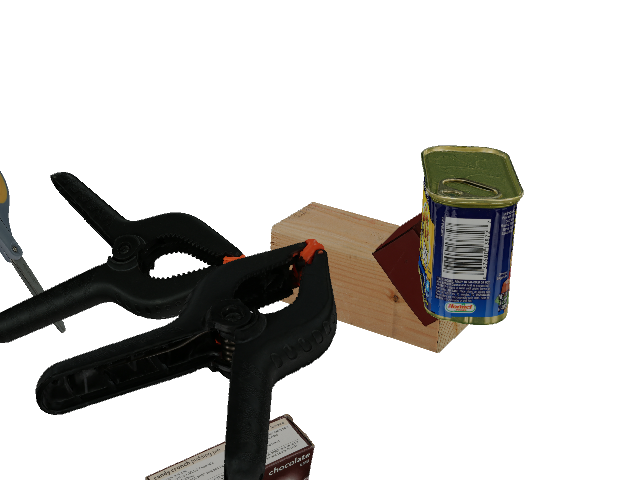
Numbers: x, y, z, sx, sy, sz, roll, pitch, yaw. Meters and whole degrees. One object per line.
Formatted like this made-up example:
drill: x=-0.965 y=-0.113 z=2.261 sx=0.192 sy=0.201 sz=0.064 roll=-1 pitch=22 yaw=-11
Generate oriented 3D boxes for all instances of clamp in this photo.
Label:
clamp: x=-0.155 y=0.009 z=0.860 sx=0.210 sy=0.164 sz=0.036 roll=-2 pitch=-35 yaw=12
clamp: x=-0.038 y=0.057 z=0.522 sx=0.120 sy=0.039 sz=0.171 roll=31 pitch=47 yaw=27

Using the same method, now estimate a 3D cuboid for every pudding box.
pudding box: x=-0.062 y=0.176 z=0.718 sx=0.113 sy=0.090 sz=0.039 roll=-22 pitch=50 yaw=-30

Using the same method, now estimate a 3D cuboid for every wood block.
wood block: x=0.055 y=0.036 z=1.144 sx=0.206 sy=0.091 sz=0.090 roll=17 pitch=29 yaw=28

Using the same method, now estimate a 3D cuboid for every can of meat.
can of meat: x=0.092 y=-0.005 z=0.674 sx=0.057 sy=0.084 sz=0.102 roll=2 pitch=22 yaw=1

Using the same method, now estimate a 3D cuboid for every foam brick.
foam brick: x=0.091 y=0.020 z=0.872 sx=0.051 sy=0.078 sz=0.052 roll=-33 pitch=5 yaw=39

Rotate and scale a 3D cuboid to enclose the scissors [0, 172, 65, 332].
scissors: x=-0.309 y=-0.006 z=1.073 sx=0.016 sy=0.201 sz=0.096 roll=-25 pitch=28 yaw=24
